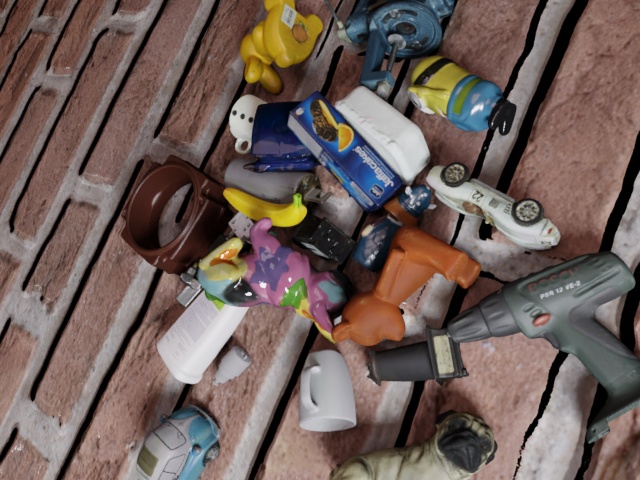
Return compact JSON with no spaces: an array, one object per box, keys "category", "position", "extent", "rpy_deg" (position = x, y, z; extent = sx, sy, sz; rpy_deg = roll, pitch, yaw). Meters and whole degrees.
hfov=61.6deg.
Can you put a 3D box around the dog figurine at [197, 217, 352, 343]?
[{"category":"dog figurine","position":[-0.060,0.082,0.832],"extent":[0.191,0.108,0.219],"rpy_deg":[-36,71,-14]}]

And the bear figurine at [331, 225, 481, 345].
[{"category":"bear figurine","position":[0.114,0.081,0.749],"extent":[0.132,0.120,0.195],"rpy_deg":[31,91,32]}]

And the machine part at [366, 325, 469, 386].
[{"category":"machine part","position":[0.133,0.168,0.756],"extent":[0.139,0.039,0.084],"rpy_deg":[-18,73,22]}]

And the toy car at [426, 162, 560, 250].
[{"category":"toy car","position":[0.237,-0.046,0.747],"extent":[0.202,0.073,0.056],"rpy_deg":[37,90,35]}]

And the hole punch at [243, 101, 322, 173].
[{"category":"hole punch","position":[-0.058,-0.176,0.919],"extent":[0.142,0.092,0.116],"rpy_deg":[1,39,7]}]

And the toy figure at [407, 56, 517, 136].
[{"category":"toy figure","position":[0.215,-0.220,0.820],"extent":[0.089,0.082,0.180],"rpy_deg":[-50,51,-7]}]

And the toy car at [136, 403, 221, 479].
[{"category":"toy car","position":[-0.245,0.350,0.874],"extent":[0.109,0.102,0.161],"rpy_deg":[29,87,36]}]

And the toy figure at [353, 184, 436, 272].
[{"category":"toy figure","position":[0.111,-0.023,0.820],"extent":[0.154,0.064,0.058],"rpy_deg":[-52,47,6]}]

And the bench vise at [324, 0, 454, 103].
[{"category":"bench vise","position":[0.106,-0.335,0.898],"extent":[0.224,0.128,0.240],"rpy_deg":[3,66,28]}]

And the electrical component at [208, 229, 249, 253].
[{"category":"electrical component","position":[-0.176,0.024,0.996],"extent":[0.094,0.021,0.063],"rpy_deg":[-46,57,8]}]

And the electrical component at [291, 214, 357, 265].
[{"category":"electrical component","position":[-0.002,-0.003,0.869],"extent":[0.048,0.074,0.119],"rpy_deg":[-55,20,-8]}]

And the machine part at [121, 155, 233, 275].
[{"category":"machine part","position":[-0.284,-0.050,1.049],"extent":[0.201,0.087,0.201],"rpy_deg":[33,90,35]}]

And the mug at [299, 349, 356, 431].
[{"category":"mug","position":[0.002,0.213,0.780],"extent":[0.081,0.109,0.107],"rpy_deg":[-22,50,27]}]

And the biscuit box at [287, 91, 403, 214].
[{"category":"biscuit box","position":[0.038,-0.136,0.846],"extent":[0.063,0.059,0.202],"rpy_deg":[-42,88,-12]}]

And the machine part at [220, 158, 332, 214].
[{"category":"machine part","position":[-0.086,-0.096,0.953],"extent":[0.244,0.079,0.079],"rpy_deg":[18,83,33]}]

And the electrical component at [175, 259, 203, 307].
[{"category":"electrical component","position":[-0.231,0.078,0.968],"extent":[0.045,0.102,0.078],"rpy_deg":[43,90,-5]}]

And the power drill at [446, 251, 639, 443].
[{"category":"power drill","position":[0.296,0.133,0.653],"extent":[0.232,0.086,0.207],"rpy_deg":[-34,52,13]}]

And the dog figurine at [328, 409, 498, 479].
[{"category":"dog figurine","position":[0.115,0.287,0.699],"extent":[0.173,0.121,0.190],"rpy_deg":[27,74,31]}]

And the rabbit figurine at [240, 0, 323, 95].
[{"category":"rabbit figurine","position":[-0.093,-0.371,1.052],"extent":[0.173,0.122,0.162],"rpy_deg":[5,85,46]}]
